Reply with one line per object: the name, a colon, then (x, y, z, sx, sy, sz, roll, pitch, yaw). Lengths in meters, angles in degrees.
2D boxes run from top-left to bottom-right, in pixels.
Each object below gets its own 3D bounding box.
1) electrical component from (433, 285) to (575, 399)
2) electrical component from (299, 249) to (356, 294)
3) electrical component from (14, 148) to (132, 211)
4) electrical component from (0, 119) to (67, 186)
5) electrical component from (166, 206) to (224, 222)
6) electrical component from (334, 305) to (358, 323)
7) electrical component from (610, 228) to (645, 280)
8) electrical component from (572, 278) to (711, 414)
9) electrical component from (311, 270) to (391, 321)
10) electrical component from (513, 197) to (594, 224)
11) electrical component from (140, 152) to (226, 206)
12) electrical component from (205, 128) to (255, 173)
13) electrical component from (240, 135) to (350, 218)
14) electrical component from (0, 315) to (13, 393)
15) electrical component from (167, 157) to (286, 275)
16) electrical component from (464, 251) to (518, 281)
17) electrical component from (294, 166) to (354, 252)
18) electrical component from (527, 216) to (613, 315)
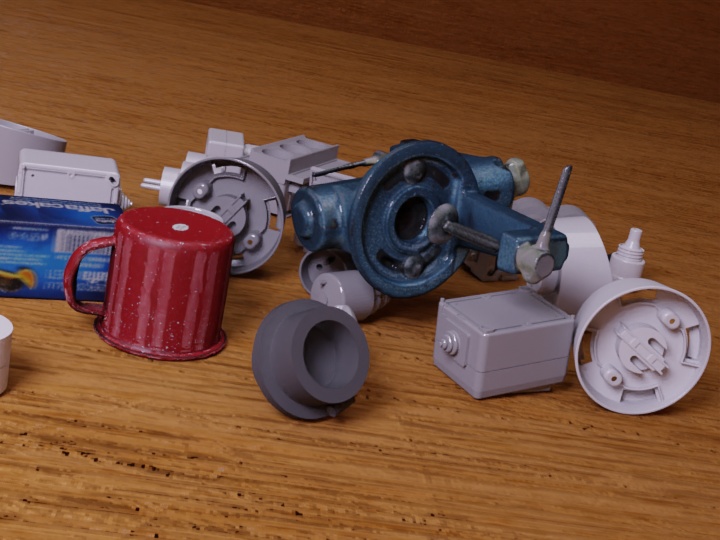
electrical component: (0.097, 0.055, 0.778, 0.096, 0.061, 0.062, -7, 25, -27)
electrical component: (0.000, 0.000, 0.900, 0.079, 0.043, 0.077, 17, 19, 17)
electrical component: (-0.243, -0.064, 0.913, 0.096, 0.061, 0.061, 5, 19, -19)
electrical component: (-0.328, -0.117, 1.014, 0.099, 0.064, 0.099, 10, 18, -3)
electrical component: (-0.137, -0.016, 0.841, 0.058, 0.057, 0.078, 23, 21, 31)
electrical component: (-0.033, 0.048, 0.738, 0.062, 0.048, 0.048, 0, 20, -12)
electrical component: (0.267, -0.011, 1.069, 0.035, 0.061, 0.035, 10, 18, -3)
electrical component: (0.201, 0.054, 0.779, 0.099, 0.099, 0.064, 12, 12, 0)
electrical component: (-0.003, 0.020, 0.844, 0.078, 0.040, 0.040, -6, 25, -42)
electrical component: (0.181, -0.042, 1.122, 0.138, 0.052, 0.073, 9, 18, -7)
electrical component: (-0.168, -0.076, 1.012, 0.074, 0.052, 0.138, 9, 18, -6)
electrical component: (-0.130, -0.119, 1.172, 0.077, 0.047, 0.065, 8, 18, -10)
electrical component: (-0.071, -0.098, 1.120, 0.079, 0.063, 0.121, 18, 19, 18)
electrical component: (-0.268, 0.025, 0.612, 0.138, 0.073, 0.052, 10, 18, -4)
electrical component: (-0.108, -0.047, 0.888, 0.099, 0.099, 0.064, 12, 12, 2)
electrical component: (0.123, -0.019, 1.033, 0.066, 0.048, 0.055, -2, 30, -34)
electrical component: (0.005, -0.039, 0.985, 0.121, 0.078, 0.063, 16, 41, 13)
electrical component: (0.182, 0.003, 0.927, 0.064, 0.099, 0.099, 2, 20, -10)
